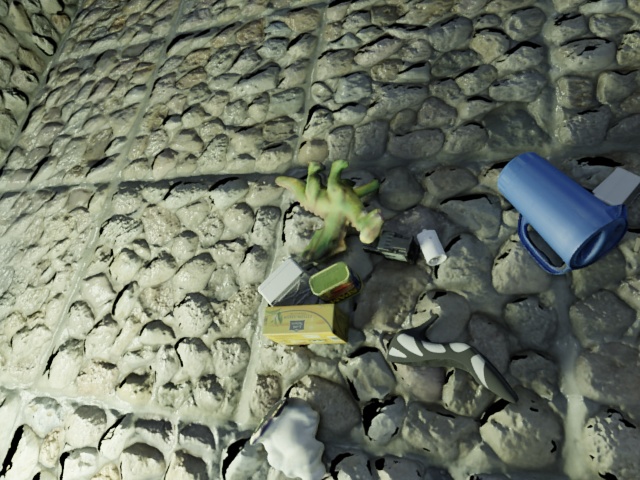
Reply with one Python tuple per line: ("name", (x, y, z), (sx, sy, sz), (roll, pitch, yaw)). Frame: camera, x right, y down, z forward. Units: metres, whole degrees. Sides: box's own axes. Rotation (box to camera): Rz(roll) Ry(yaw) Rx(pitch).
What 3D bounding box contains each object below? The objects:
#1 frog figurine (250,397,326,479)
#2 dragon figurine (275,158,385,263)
("frog figurine", (-0.046, 0.406, 1.046), (0.159, 0.121, 0.139), (41, 75, 0))
("dragon figurine", (0.004, -0.063, 1.261), (0.409, 0.120, 0.246), (0, 64, 44))
